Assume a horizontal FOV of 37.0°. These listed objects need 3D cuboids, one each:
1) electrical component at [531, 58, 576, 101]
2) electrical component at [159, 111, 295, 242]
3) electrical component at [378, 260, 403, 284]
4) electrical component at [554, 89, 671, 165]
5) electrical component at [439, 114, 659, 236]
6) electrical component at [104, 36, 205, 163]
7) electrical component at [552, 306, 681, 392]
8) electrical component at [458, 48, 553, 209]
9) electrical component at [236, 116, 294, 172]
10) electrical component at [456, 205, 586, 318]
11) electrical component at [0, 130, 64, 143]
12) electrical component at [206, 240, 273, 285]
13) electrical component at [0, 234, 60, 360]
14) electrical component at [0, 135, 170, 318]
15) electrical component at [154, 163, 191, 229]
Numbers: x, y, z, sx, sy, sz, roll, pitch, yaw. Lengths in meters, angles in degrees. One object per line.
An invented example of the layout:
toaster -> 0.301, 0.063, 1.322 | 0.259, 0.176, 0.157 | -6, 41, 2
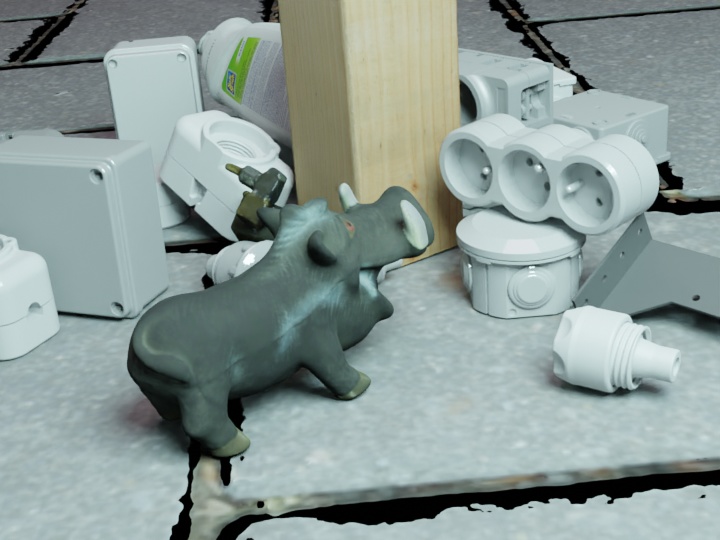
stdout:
electrical component -> 0.144, -0.160, 1.006 | 0.100, 0.048, 0.099 | -11, 25, -14
electrical component -> -0.098, -0.074, 0.803 | 0.095, 0.059, 0.054 | 41, 36, 21
electrical component -> 0.000, 0.000, 0.700 | 0.061, 0.035, 0.035 | -17, 27, -30
electrical component -> 0.197, -0.113, 0.895 | 0.100, 0.048, 0.100 | -21, 29, -31
electrical component -> 0.125, -0.066, 0.673 | 0.138, 0.052, 0.074 | 18, 33, 41
electrical component -> -0.179, -0.145, 0.955 | 0.078, 0.113, 0.057 | -6, 23, -2
electrical component -> 0.137, 0.044, 0.569 | 0.062, 0.043, 0.043 | 12, 29, 29
electrical component -> 0.063, -0.120, 0.865 | 0.060, 0.105, 0.186 | -24, 31, -36
electrical component -> -0.066, -0.121, 0.955 | 0.077, 0.044, 0.079 | 12, 42, 33
electrical component -> 0.102, -0.008, 0.679 | 0.080, 0.051, 0.080 | -4, 24, 2
electrical component -> -0.299, -0.083, 0.911 | 0.095, 0.053, 0.059 | -4, 24, 2
electrical component -> -0.076, 0.002, 0.700 | 0.048, 0.048, 0.062 | -25, 23, -37
electrical component -> -0.244, 0.014, 0.683 | 0.095, 0.059, 0.054 | 8, 27, 26
electrical component -> -0.190, -0.030, 0.712 | 0.109, 0.108, 0.056 | 5, 24, 20
electrical component -> -0.200, -0.062, 0.825 | 0.138, 0.073, 0.052 | -18, 28, -27
